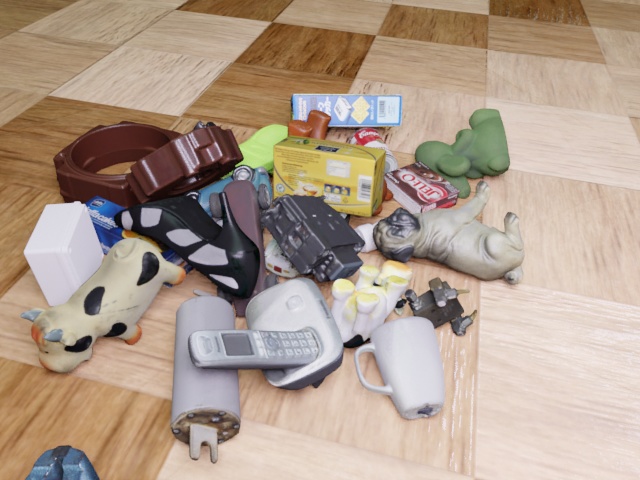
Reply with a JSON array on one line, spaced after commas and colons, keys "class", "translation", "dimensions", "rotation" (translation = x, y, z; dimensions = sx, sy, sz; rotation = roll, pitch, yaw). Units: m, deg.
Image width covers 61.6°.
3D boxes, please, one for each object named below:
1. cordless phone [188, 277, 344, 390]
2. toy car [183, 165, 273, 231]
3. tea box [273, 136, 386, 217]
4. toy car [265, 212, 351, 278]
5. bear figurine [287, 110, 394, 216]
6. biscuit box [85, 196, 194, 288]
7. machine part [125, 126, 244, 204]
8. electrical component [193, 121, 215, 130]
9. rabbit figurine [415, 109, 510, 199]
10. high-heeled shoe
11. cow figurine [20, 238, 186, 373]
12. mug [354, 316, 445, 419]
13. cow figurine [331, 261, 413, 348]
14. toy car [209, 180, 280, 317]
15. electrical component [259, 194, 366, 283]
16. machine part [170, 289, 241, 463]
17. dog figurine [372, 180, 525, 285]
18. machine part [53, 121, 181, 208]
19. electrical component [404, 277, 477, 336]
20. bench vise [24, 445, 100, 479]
[{"class": "cordless phone", "translation": [-0.075, 0.108, 0.642], "dimensions": [0.184, 0.088, 0.147], "rotation": [9, 34, -31]}, {"class": "toy car", "translation": [-0.139, -0.043, 0.860], "dimensions": [0.162, 0.109, 0.103], "rotation": [-26, 69, -15]}, {"class": "tea box", "translation": [0.014, -0.103, 0.858], "dimensions": [0.170, 0.098, 0.068], "rotation": [14, 29, 18]}, {"class": "toy car", "translation": [-0.016, -0.011, 0.860], "dimensions": [0.074, 0.056, 0.202], "rotation": [20, 43, 20]}, {"class": "bear figurine", "translation": [0.040, -0.131, 0.941], "dimensions": [0.196, 0.131, 0.120], "rotation": [23, 34, 18]}, {"class": "biscuit box", "translation": [-0.290, -0.001, 0.829], "dimensions": [0.203, 0.059, 0.063], "rotation": [22, 44, 21]}, {"class": "machine part", "translation": [-0.201, -0.109, 0.818], "dimensions": [0.179, 0.179, 0.056], "rotation": [-28, 92, -31]}, {"class": "electrical component", "translation": [-0.198, -0.183, 1.020], "dimensions": [0.075, 0.048, 0.119], "rotation": [45, 13, 2]}, {"class": "rabbit figurine", "translation": [0.269, -0.151, 1.027], "dimensions": [0.170, 0.121, 0.159], "rotation": [-8, 45, 16]}, {"class": "high-heeled shoe", "translation": [-0.188, 0.012, 0.748], "dimensions": [0.249, 0.145, 0.086], "rotation": [-5, 9, 34]}, {"class": "cow figurine", "translation": [-0.276, 0.082, 0.676], "dimensions": [0.086, 0.127, 0.195], "rotation": [30, 77, 31]}, {"class": "mug", "translation": [0.101, 0.158, 0.650], "dimensions": [0.110, 0.080, 0.107], "rotation": [-4, 50, -13]}, {"class": "cow figurine", "translation": [0.075, 0.088, 0.734], "dimensions": [0.068, 0.098, 0.167], "rotation": [23, 25, 29]}, {"class": "toy car", "translation": [-0.108, 0.010, 0.778], "dimensions": [0.089, 0.053, 0.202], "rotation": [-11, 76, 5]}, {"class": "electrical component", "translation": [-0.002, -0.002, 0.752], "dimensions": [0.134, 0.058, 0.115], "rotation": [50, 29, 19]}, {"class": "machine part", "translation": [-0.137, 0.151, 0.645], "dimensions": [0.079, 0.079, 0.243], "rotation": [-4, 40, -9]}, {"class": "dog figurine", "translation": [0.191, 0.017, 0.807], "dimensions": [0.191, 0.121, 0.172], "rotation": [-22, 55, -16]}, {"class": "machine part", "translation": [-0.346, -0.129, 0.960], "dimensions": [0.201, 0.087, 0.201], "rotation": [15, 43, 13]}, {"class": "electrical component", "translation": [0.166, 0.092, 0.724], "dimensions": [0.078, 0.102, 0.045], "rotation": [-28, 40, 2]}, {"class": "bench vise", "translation": [-0.226, 0.288, 0.445], "dimensions": [0.224, 0.128, 0.241], "rotation": [5, 33, 1]}]
